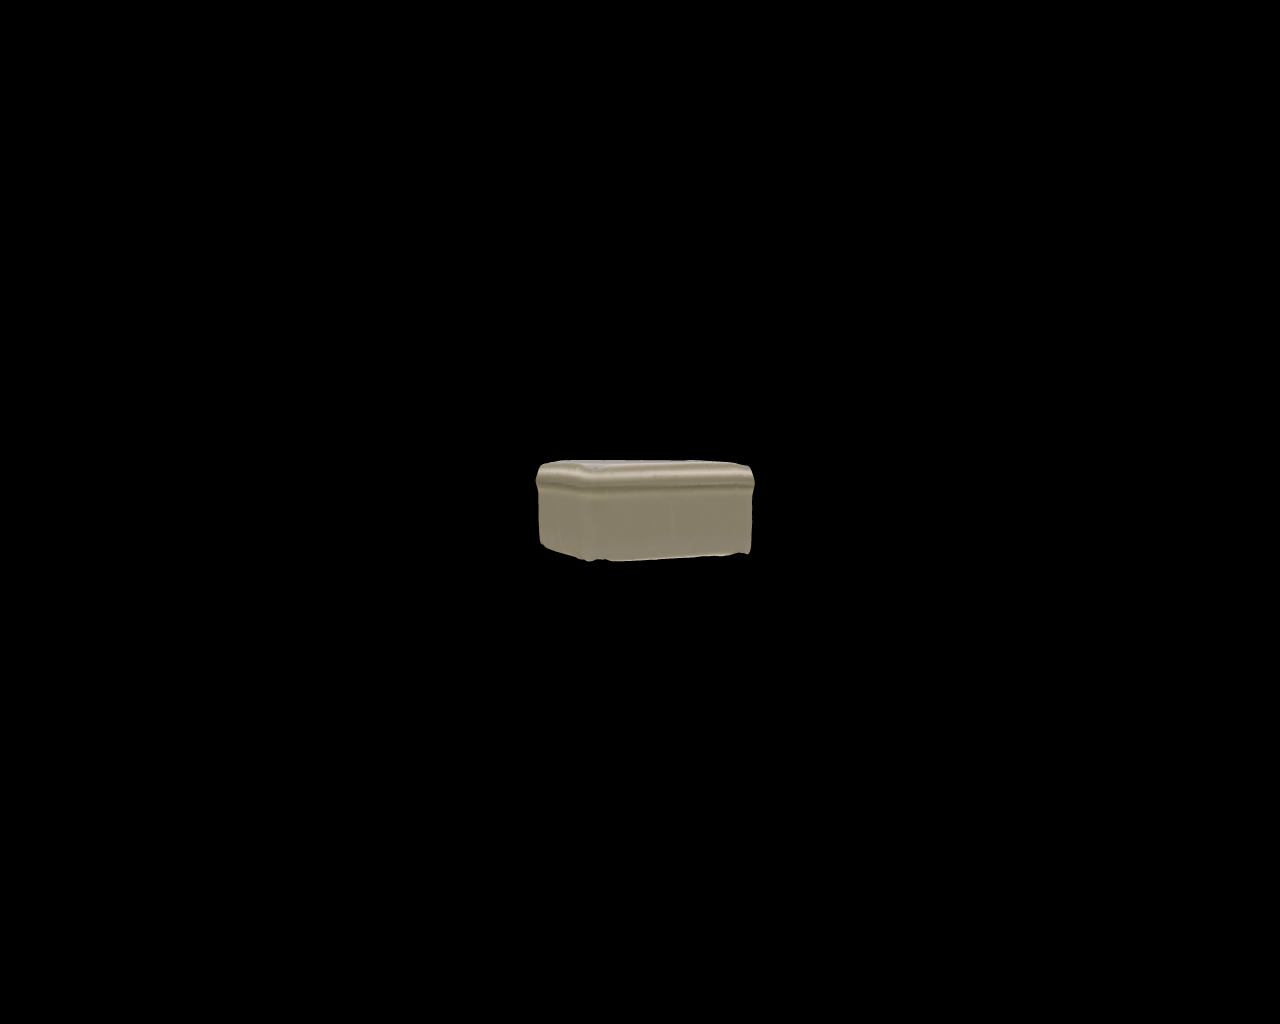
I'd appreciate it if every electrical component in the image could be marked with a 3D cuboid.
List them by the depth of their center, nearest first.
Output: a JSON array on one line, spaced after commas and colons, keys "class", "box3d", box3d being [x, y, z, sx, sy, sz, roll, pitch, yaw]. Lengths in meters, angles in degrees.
[{"class": "electrical component", "box3d": [0.001, -0.003, 0.650, 0.109, 0.056, 0.108, -1, 4, -20]}]
